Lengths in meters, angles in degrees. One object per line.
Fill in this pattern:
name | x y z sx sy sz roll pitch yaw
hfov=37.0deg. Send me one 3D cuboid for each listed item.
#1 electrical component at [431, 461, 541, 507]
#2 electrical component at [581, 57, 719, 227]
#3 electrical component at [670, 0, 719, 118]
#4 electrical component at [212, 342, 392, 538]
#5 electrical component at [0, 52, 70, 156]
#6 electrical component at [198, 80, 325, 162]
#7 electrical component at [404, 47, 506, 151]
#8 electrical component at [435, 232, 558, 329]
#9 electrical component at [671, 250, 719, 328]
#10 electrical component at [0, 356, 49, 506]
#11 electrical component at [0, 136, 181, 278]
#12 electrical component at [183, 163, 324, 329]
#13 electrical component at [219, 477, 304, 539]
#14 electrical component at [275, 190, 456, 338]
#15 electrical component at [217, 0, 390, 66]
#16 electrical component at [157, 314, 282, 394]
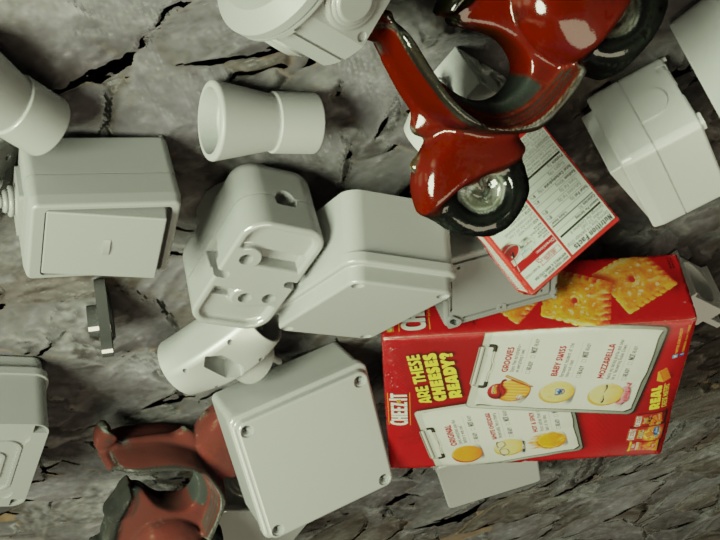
electrical component | 0.109 0.162 0.961 0.100 0.048 0.099 -17 143 1
electrical component | 0.188 -0.074 0.680 0.061 0.061 0.096 -28 142 14
electrical component | 0.246 -0.103 0.628 0.056 0.108 0.109 -37 139 29
electrical component | -0.042 0.126 0.801 0.109 0.056 0.108 -22 117 -18
electrical component | -0.180 -0.086 0.544 0.044 0.044 0.065 -31 145 18
electrical component | -0.052 -0.082 0.597 0.065 0.044 0.044 -2 141 -26
electrical component | 0.058 -0.090 0.625 0.066 0.048 0.055 21 122 -39
electrical component | 0.090 -0.013 0.719 0.096 0.061 0.061 -15 134 -9
electrical component | 0.243 0.024 0.843 0.081 0.042 0.064 22 130 -39
electrical component | -0.265 0.113 0.748 0.078 0.057 0.113 5 138 -26
electrical component | -0.153 -0.032 0.599 0.096 0.061 0.061 -3 141 -23
electrical component | -0.068 -0.017 0.657 0.054 0.059 0.095 10 135 -31
electrical component | -0.100 0.213 0.945 0.100 0.048 0.099 8 136 -28
electrical component | 0.000 0.000 0.676 0.078 0.057 0.113 8 158 -28
electrical component | -0.025 -0.139 0.503 0.080 0.080 0.051 -39 142 27
electrical component | -0.087 0.056 0.756 0.077 0.043 0.079 -32 141 20
